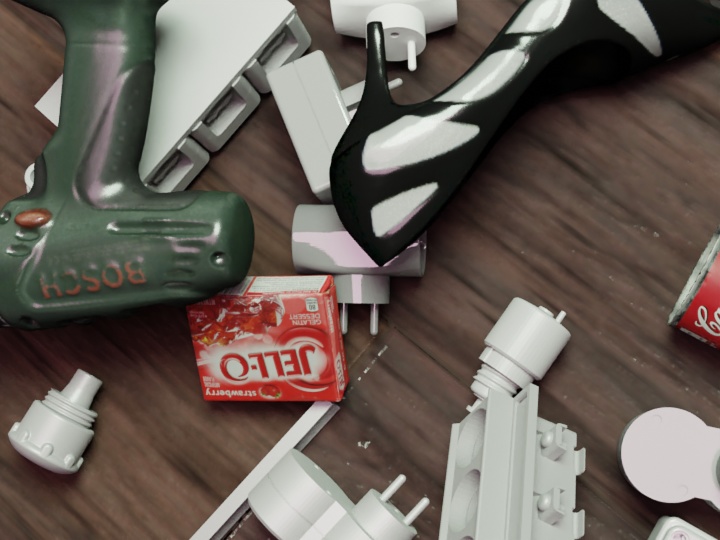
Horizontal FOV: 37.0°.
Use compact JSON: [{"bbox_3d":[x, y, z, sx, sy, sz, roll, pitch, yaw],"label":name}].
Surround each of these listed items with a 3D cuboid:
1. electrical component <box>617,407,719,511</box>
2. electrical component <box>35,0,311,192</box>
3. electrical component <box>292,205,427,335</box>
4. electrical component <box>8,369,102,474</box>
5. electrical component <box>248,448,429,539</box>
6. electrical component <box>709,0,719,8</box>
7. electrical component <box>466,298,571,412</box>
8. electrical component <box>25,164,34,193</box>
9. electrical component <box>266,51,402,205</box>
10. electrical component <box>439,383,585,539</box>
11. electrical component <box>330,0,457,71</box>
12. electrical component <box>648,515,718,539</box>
[{"bbox_3d":[0.212,0.110,0.583,0.138,0.074,0.052,11,83,11],"label":"electrical component"},{"bbox_3d":[-0.115,-0.124,0.683,0.089,0.062,0.150,41,89,13],"label":"electrical component"},{"bbox_3d":[0.000,0.000,0.653,0.077,0.043,0.079,1,89,9],"label":"electrical component"},{"bbox_3d":[-0.184,0.092,0.670,0.048,0.048,0.062,28,79,13],"label":"electrical component"},{"bbox_3d":[0.007,0.152,0.622,0.138,0.052,0.073,43,90,13],"label":"electrical component"},{"bbox_3d":[0.236,-0.186,0.619,0.062,0.089,0.150,-27,78,5],"label":"electrical component"},{"bbox_3d":[0.090,0.053,0.631,0.040,0.040,0.078,35,88,13],"label":"electrical component"},{"bbox_3d":[-0.191,-0.052,0.684,0.043,0.062,0.043,-2,80,10],"label":"electrical component"},{"bbox_3d":[-0.005,-0.094,0.667,0.076,0.047,0.083,-23,78,5],"label":"electrical component"},{"bbox_3d":[0.082,0.134,0.580,0.063,0.078,0.121,24,46,-12],"label":"electrical component"},{"bbox_3d":[0.022,-0.157,0.667,0.077,0.043,0.079,-3,68,6],"label":"electrical component"},{"bbox_3d":[0.189,0.206,0.581,0.109,0.056,0.108,29,87,13],"label":"electrical component"}]
